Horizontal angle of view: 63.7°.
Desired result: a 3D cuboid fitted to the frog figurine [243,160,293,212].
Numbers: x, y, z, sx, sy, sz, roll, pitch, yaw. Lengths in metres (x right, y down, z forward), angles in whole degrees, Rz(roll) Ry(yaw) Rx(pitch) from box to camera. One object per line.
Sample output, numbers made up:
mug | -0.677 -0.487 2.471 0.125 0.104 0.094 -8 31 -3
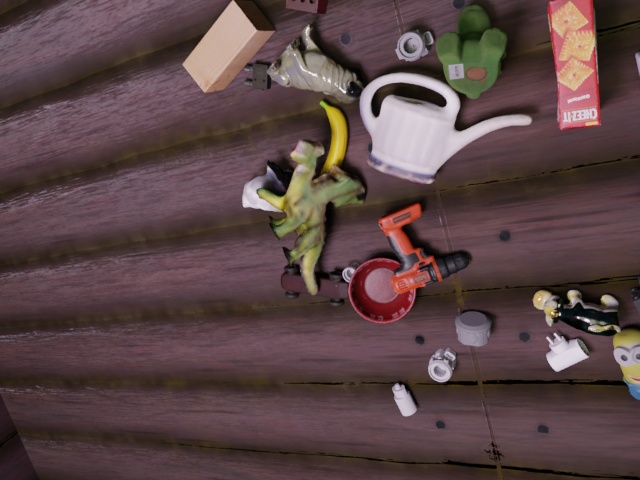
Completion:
frog figurine | -0.137 -0.109 1.273 0.157 0.138 0.124 -33 77 29

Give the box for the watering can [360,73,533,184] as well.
watering can | 0.236 -0.218 1.078 0.349 0.105 0.220 22 117 16

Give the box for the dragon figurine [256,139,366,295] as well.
dragon figurine | 0.004 -0.060 1.197 0.243 0.124 0.402 -29 129 -4
